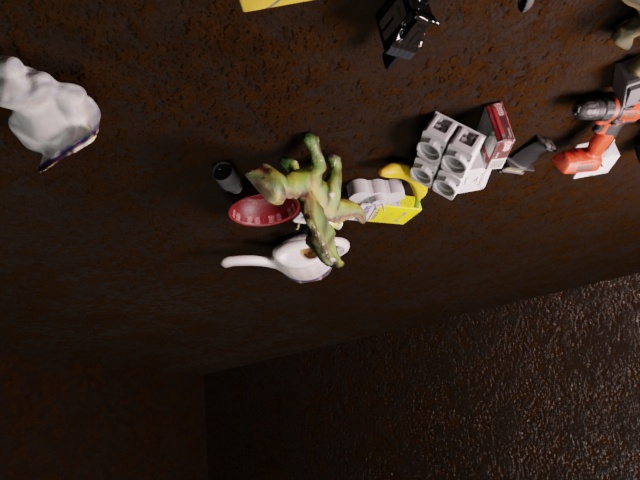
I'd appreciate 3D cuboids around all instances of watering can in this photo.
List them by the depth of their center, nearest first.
[{"bbox_3d":[-0.087,0.053,1.449,0.347,0.106,0.220,-10,158,2],"label":"watering can"}]

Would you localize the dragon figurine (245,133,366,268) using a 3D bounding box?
[{"bbox_3d":[0.003,-0.051,1.022,0.121,0.248,0.404,-23,140,28],"label":"dragon figurine"}]

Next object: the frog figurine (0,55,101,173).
[{"bbox_3d":[-0.413,-0.201,0.764,0.136,0.125,0.157,-14,121,32],"label":"frog figurine"}]
